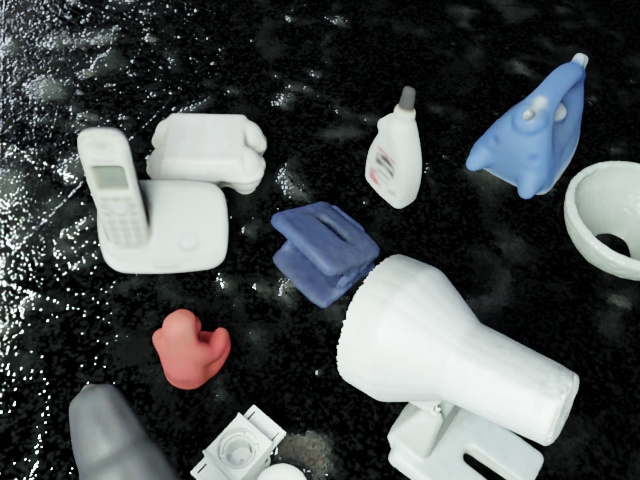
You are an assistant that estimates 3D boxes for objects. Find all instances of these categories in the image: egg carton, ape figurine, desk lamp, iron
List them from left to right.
[{"bbox_3d":[-0.134,0.103,0.577,0.077,0.092,0.076,17,55,10],"label":"ape figurine"},{"bbox_3d":[-0.145,-0.111,0.745,0.150,0.069,0.107,0,54,-3],"label":"egg carton"},{"bbox_3d":[0.116,0.132,0.493,0.202,0.213,0.118,32,59,19],"label":"desk lamp"},{"bbox_3d":[0.306,-0.177,0.769,0.118,0.141,0.259,32,59,19],"label":"iron"}]

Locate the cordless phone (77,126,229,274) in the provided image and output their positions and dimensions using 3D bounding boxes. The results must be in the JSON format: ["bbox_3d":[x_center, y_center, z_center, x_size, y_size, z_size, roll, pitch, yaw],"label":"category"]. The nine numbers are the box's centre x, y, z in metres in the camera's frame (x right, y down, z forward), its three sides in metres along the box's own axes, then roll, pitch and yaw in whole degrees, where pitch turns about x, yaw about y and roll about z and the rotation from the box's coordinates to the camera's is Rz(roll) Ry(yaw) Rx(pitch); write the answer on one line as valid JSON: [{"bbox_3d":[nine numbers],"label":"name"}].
[{"bbox_3d":[-0.178,-0.045,0.625,0.147,0.185,0.094,-4,54,-5],"label":"cordless phone"}]

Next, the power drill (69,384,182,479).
[{"bbox_3d":[-0.107,0.234,0.412,0.076,0.208,0.229,-26,59,-19],"label":"power drill"}]

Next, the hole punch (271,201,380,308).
[{"bbox_3d":[0.006,0.002,0.657,0.101,0.091,0.108,-36,63,-25],"label":"hole punch"}]

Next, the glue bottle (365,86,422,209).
[{"bbox_3d":[0.095,-0.117,0.696,0.037,0.173,0.078,-33,62,-23],"label":"glue bottle"}]

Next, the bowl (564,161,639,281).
[{"bbox_3d":[0.370,-0.012,0.694,0.167,0.075,0.167,1,54,-2],"label":"bowl"}]
